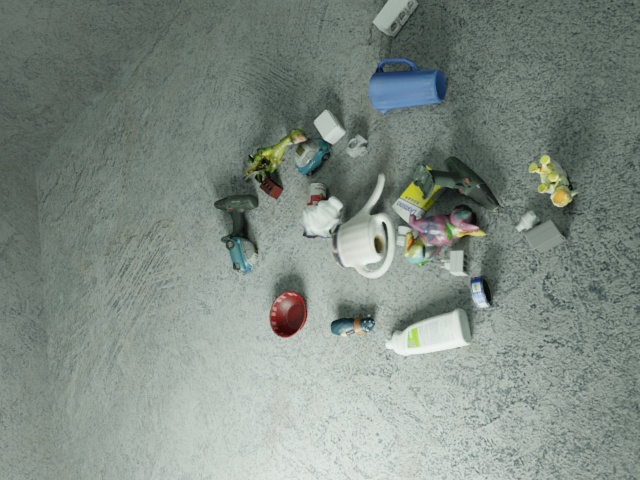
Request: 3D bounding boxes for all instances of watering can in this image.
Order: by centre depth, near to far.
[{"bbox_3d":[0.144,-0.039,1.689,0.223,0.354,0.103,-16,-26,33],"label":"watering can"}]

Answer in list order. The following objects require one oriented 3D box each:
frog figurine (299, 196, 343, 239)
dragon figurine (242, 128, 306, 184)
[{"bbox_3d":[0.005,-0.090,1.791,0.137,0.157,0.125,15,21,-17],"label":"frog figurine"},{"bbox_3d":[-0.172,-0.348,2.038,0.246,0.121,0.408,-44,16,-24],"label":"dragon figurine"}]
